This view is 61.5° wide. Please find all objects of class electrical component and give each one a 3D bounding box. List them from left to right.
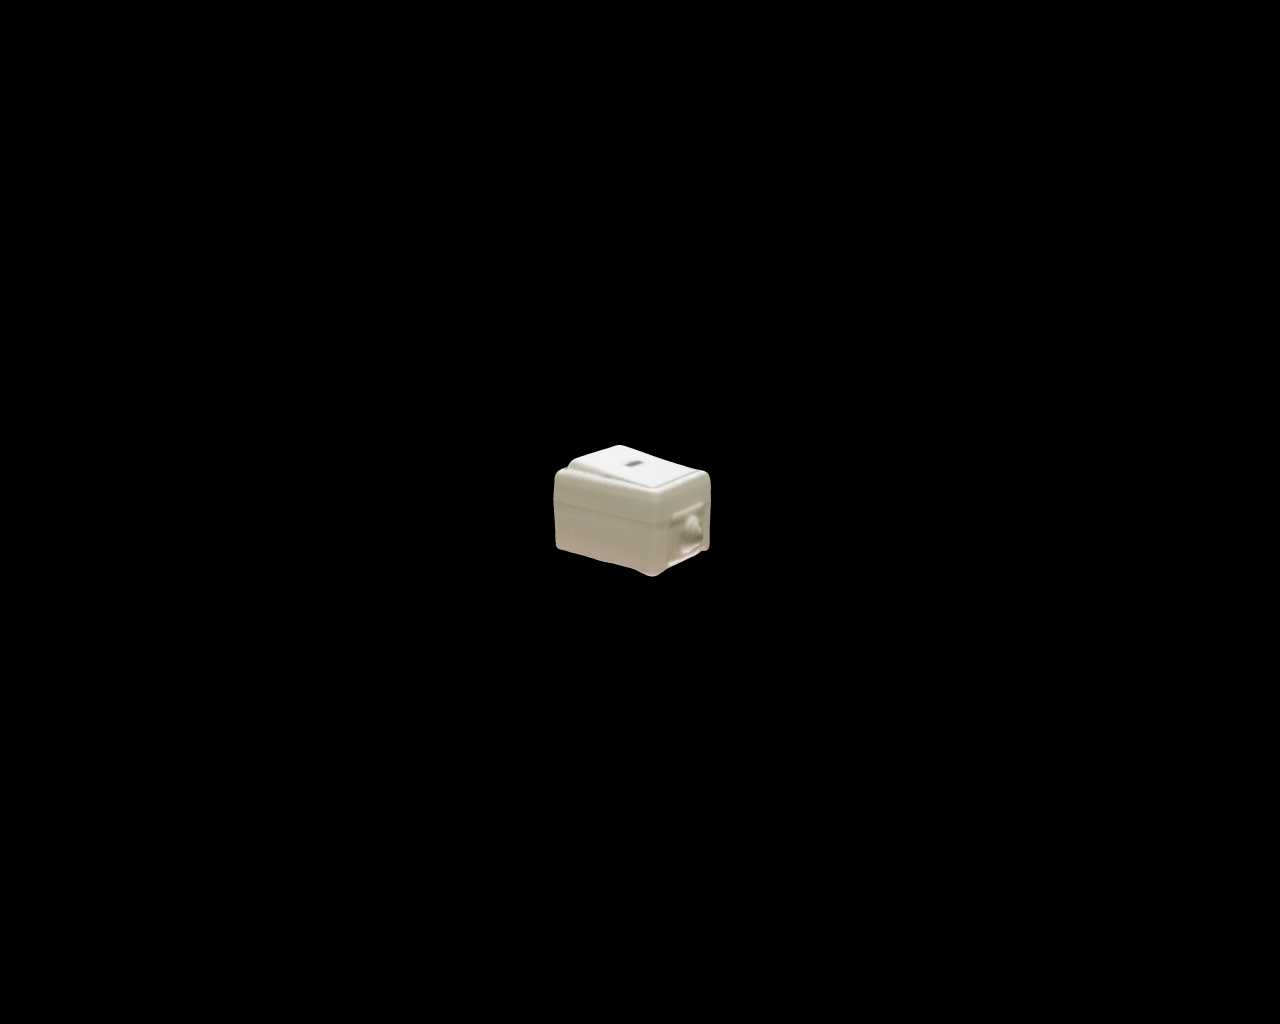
[{"bbox_3d":[0.001,-0.003,0.650,0.096,0.061,0.062,14,22,36],"label":"electrical component"}]
